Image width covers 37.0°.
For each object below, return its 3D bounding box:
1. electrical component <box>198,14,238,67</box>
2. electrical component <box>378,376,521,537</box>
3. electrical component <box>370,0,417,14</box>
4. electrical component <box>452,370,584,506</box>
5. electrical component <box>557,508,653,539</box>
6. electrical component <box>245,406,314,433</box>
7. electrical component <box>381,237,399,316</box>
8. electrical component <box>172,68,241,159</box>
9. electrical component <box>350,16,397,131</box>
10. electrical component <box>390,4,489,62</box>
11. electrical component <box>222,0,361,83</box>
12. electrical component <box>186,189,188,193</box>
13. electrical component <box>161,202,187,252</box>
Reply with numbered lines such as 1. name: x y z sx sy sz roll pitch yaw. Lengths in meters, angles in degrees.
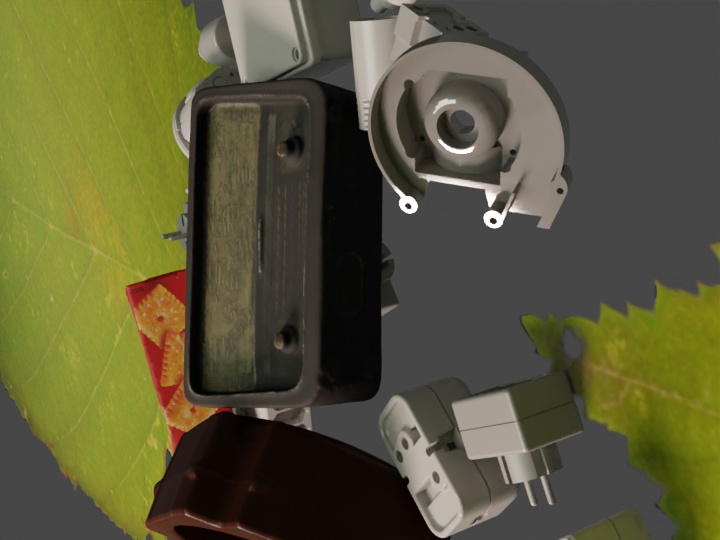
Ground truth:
1. electrical component: -0.118 -0.193 0.919 0.078 0.040 0.040 -1 102 60
2. electrical component: 0.063 0.124 0.729 0.095 0.059 0.053 60 147 25
3. electrical component: 0.024 -0.183 0.685 0.061 0.035 0.035 -36 72 62
4. electrical component: 0.102 0.108 0.666 0.066 0.047 0.076 -27 79 60
5. electrical component: 0.135 0.186 0.631 0.061 0.061 0.096 65 149 18
6. electrical component: -0.082 0.132 0.997 0.076 0.047 0.083 22 121 55
7. electrical component: 0.000 0.000 0.795 0.077 0.047 0.065 -38 69 53
8. electrical component: -0.112 -0.125 0.902 0.051 0.080 0.080 -41 67 53
9. electrical component: 0.018 -0.125 0.711 0.043 0.043 0.081 20 119 56
10. electrical component: 0.045 -0.129 0.663 0.066 0.048 0.055 47 132 40
11. electrical component: -0.052 -0.194 0.788 0.109 0.056 0.108 -8 96 61
12. electrical component: -0.093 -0.055 0.889 0.096 0.061 0.061 -33 71 32
13. electrical component: -0.146 -0.037 1.002 0.083 0.076 0.047 12 113 58
